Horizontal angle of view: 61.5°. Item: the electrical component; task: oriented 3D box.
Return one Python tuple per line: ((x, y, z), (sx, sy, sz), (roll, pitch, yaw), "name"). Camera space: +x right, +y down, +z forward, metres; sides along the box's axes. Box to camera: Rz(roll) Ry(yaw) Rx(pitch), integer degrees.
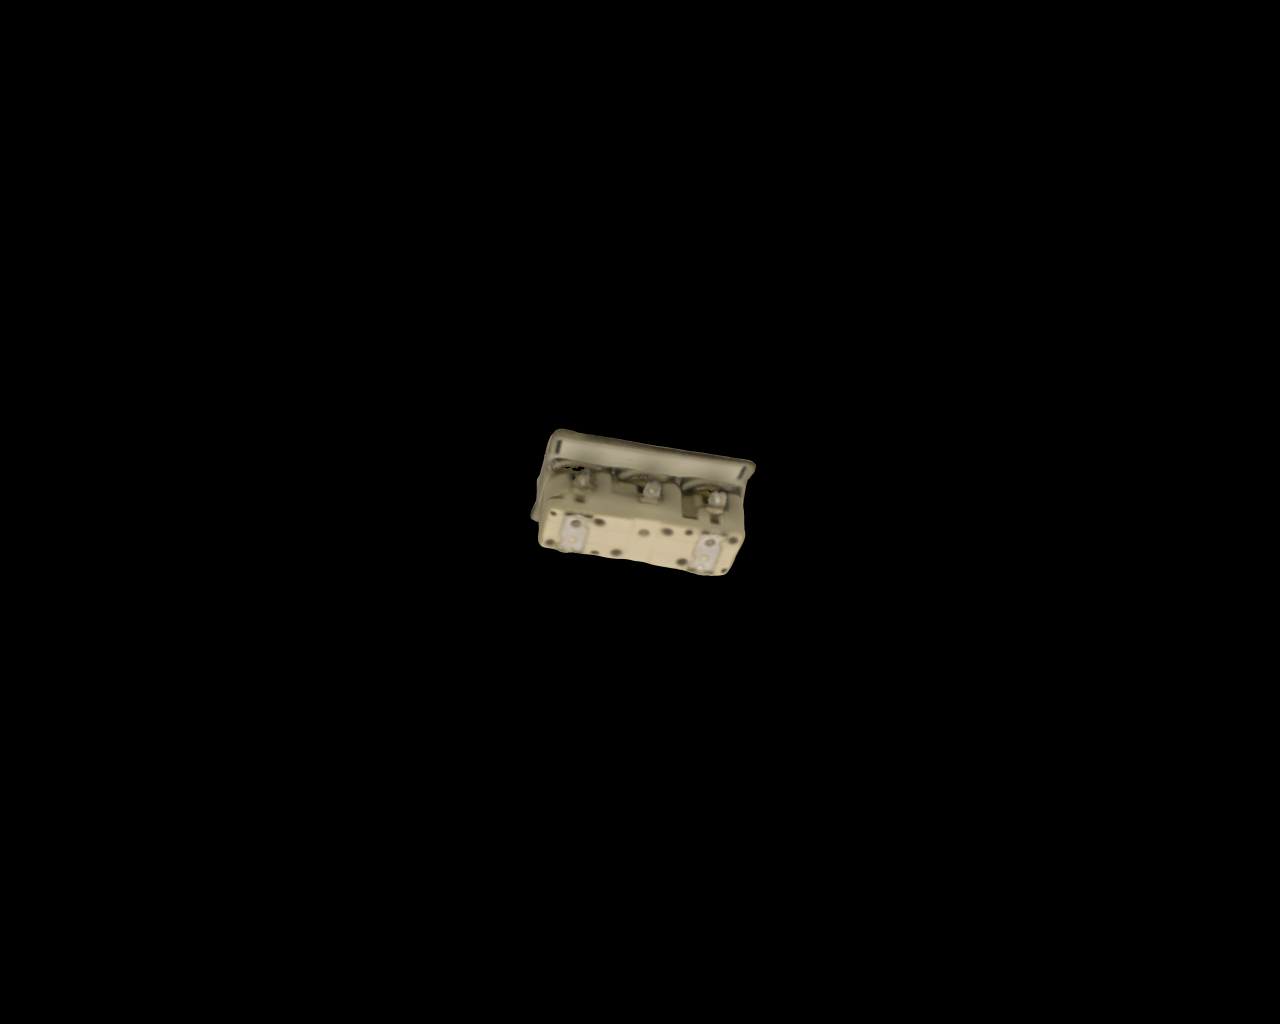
((0.001, -0.003, 0.650), (0.121, 0.063, 0.078), (10, -43, -11), "electrical component")
